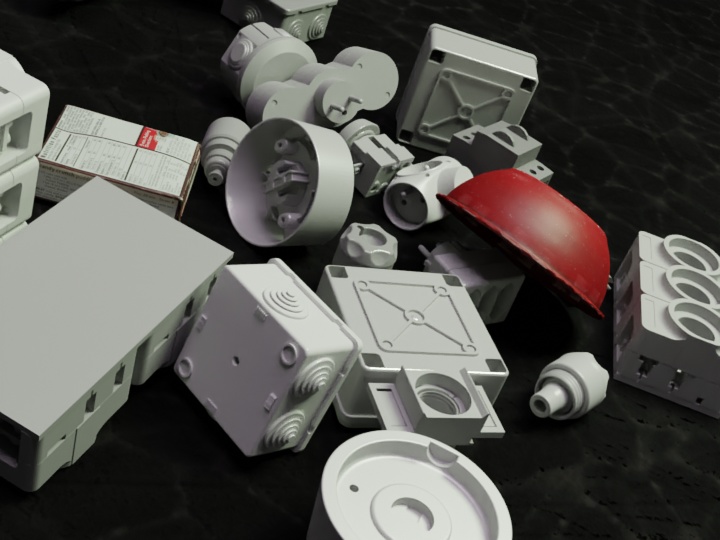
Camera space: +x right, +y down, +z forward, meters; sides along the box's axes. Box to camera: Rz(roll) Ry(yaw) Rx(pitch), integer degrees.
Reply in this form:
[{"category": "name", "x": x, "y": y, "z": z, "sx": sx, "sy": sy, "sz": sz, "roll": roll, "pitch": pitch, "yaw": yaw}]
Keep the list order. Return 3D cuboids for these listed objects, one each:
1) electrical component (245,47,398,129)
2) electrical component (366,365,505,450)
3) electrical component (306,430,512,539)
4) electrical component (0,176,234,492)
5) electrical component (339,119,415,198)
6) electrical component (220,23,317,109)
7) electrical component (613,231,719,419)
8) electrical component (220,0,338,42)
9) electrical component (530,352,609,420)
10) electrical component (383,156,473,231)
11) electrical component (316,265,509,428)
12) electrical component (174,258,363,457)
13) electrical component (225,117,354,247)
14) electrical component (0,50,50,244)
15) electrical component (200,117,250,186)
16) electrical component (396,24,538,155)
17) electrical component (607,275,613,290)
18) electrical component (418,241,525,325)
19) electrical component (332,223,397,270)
[{"category": "electrical component", "x": -0.025, "y": -0.150, "z": 0.940, "sx": 0.138, "sy": 0.052, "sz": 0.074, "roll": -27, "pitch": 29, "yaw": -21}, {"category": "electrical component", "x": 0.043, "y": 0.097, "z": 0.672, "sx": 0.081, "sy": 0.063, "sz": 0.042, "roll": 5, "pitch": 36, "yaw": -23}, {"category": "electrical component", "x": 0.022, "y": 0.148, "z": 0.592, "sx": 0.108, "sy": 0.060, "sz": 0.108, "roll": 14, "pitch": 34, "yaw": -10}, {"category": "electrical component", "x": -0.173, "y": 0.033, "z": 0.634, "sx": 0.105, "sy": 0.060, "sz": 0.186, "roll": 29, "pitch": 41, "yaw": 11}, {"category": "electrical component", "x": 0.009, "y": -0.099, "z": 0.944, "sx": 0.066, "sy": 0.048, "sz": 0.055, "roll": -20, "pitch": 59, "yaw": -44}, {"category": "electrical component", "x": -0.083, "y": -0.181, "z": 0.978, "sx": 0.080, "sy": 0.080, "sz": 0.051, "roll": -8, "pitch": 38, "yaw": -36}, {"category": "electrical component", "x": 0.260, "y": 0.037, "z": 0.875, "sx": 0.089, "sy": 0.061, "sz": 0.150, "roll": 21, "pitch": 34, "yaw": 0}, {"category": "electrical component", "x": -0.087, "y": -0.279, "z": 1.138, "sx": 0.100, "sy": 0.048, "sz": 0.100, "roll": 36, "pitch": 36, "yaw": 20}, {"category": "electrical component", "x": 0.145, "y": 0.086, "z": 0.762, "sx": 0.043, "sy": 0.043, "sz": 0.062, "roll": 40, "pitch": 40, "yaw": 26}, {"category": "electrical component", "x": 0.072, "y": -0.068, "z": 0.915, "sx": 0.079, "sy": 0.044, "sz": 0.077, "roll": -5, "pitch": 19, "yaw": 34}, {"category": "electrical component", "x": 0.029, "y": 0.052, "z": 0.734, "sx": 0.109, "sy": 0.056, "sz": 0.108, "roll": 4, "pitch": 37, "yaw": -23}, {"category": "electrical component", "x": -0.059, "y": 0.053, "z": 0.650, "sx": 0.048, "sy": 0.099, "sz": 0.100, "roll": -2, "pitch": 39, "yaw": -51}, {"category": "electrical component", "x": -0.052, "y": -0.065, "z": 0.821, "sx": 0.064, "sy": 0.099, "sz": 0.099, "roll": 3, "pitch": 37, "yaw": -34}, {"category": "electrical component", "x": -0.249, "y": -0.060, "z": 0.656, "sx": 0.089, "sy": 0.150, "sz": 0.061, "roll": 28, "pitch": 35, "yaw": 10}, {"category": "electrical component", "x": -0.111, "y": -0.093, "z": 0.874, "sx": 0.040, "sy": 0.040, "sz": 0.078, "roll": 17, "pitch": 34, "yaw": -7}, {"category": "electrical component", "x": 0.101, "y": -0.164, "z": 1.028, "sx": 0.109, "sy": 0.108, "sz": 0.056, "roll": 16, "pitch": 37, "yaw": -8}, {"category": "electrical component", "x": 0.186, "y": 0.002, "z": 0.905, "sx": 0.040, "sy": 0.040, "sz": 0.046, "roll": -4, "pitch": 46, "yaw": -32}, {"category": "electrical component", "x": 0.075, "y": 0.003, "z": 0.835, "sx": 0.066, "sy": 0.047, "sz": 0.076, "roll": -8, "pitch": 42, "yaw": -36}, {"category": "electrical component", "x": 0.000, "y": 0.000, "z": 0.785, "sx": 0.043, "sy": 0.062, "sz": 0.043, "roll": 14, "pitch": 34, "yaw": -10}]
